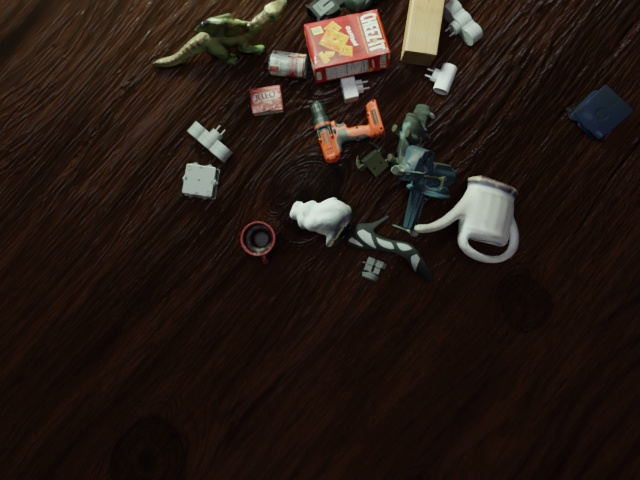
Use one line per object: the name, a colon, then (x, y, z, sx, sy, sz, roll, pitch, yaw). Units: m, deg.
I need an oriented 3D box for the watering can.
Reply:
watering can: (0.407, -0.066, 1.358, 0.346, 0.104, 0.226, 18, 80, -26)

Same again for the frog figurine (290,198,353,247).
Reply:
frog figurine: (0.004, -0.070, 1.400, 0.160, 0.120, 0.140, 38, 55, 12)

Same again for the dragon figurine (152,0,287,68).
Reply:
dragon figurine: (-0.278, -0.552, 1.378, 0.411, 0.243, 0.122, -20, 93, -2)
